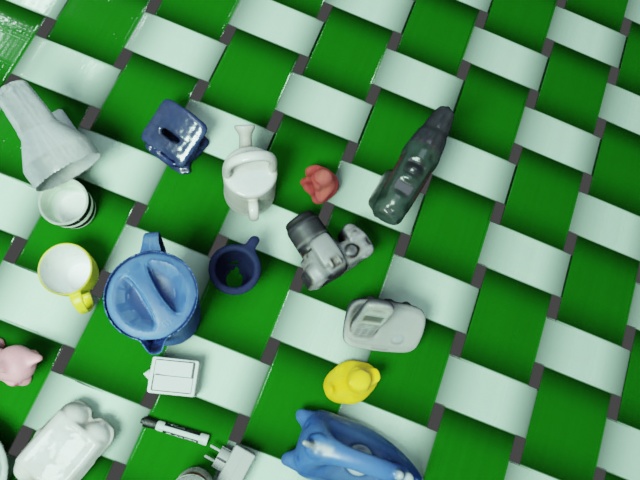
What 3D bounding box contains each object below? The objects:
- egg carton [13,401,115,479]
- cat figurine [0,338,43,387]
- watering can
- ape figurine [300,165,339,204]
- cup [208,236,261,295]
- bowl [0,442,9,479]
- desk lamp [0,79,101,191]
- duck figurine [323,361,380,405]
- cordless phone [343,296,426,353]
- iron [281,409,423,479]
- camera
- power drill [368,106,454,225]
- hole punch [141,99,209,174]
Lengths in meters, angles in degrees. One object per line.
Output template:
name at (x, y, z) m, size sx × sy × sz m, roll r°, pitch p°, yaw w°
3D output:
egg carton at (-0.419, 0.345, 0.939) m, size 0.107 × 0.069 × 0.150 m, roll 37°, pitch 73°, yaw 3°
cat figurine at (-0.517, 0.200, 0.938) m, size 0.128 × 0.117 × 0.067 m, roll 16°, pitch 74°, yaw -3°
watering can at (-0.130, -0.125, 1.040) m, size 0.101 × 0.194 × 0.173 m, roll -28°, pitch 81°, yaw -14°
ape figurine at (0.003, -0.113, 1.109) m, size 0.076 × 0.092 × 0.078 m, roll 5°, pitch 75°, yaw -7°
cup at (-0.147, 0.050, 1.043) m, size 0.091 × 0.095 × 0.118 m, roll 31°, pitch 73°, yaw 1°
bowl at (-0.573, 0.371, 0.908) m, size 0.167 × 0.074 × 0.167 m, roll 2°, pitch 75°, yaw -8°
desk lamp at (-0.470, -0.169, 0.993) m, size 0.118 × 0.213 × 0.203 m, roll -35°, pitch 82°, yaw -15°
duck figurine at (0.060, 0.254, 1.024) m, size 0.105 × 0.086 × 0.077 m, roll -15°, pitch 78°, yaw -11°
cordless phone at (0.122, 0.143, 1.010) m, size 0.147 × 0.185 × 0.094 m, roll 6°, pitch 74°, yaw -6°
iron at (0.072, 0.372, 0.965) m, size 0.258 × 0.141 × 0.119 m, roll 19°, pitch 73°, yaw -3°
camera at (0.010, 0.004, 1.075) m, size 0.143 × 0.100 × 0.137 m, roll -32°, pitch 82°, yaw -15°
power drill at (0.162, -0.121, 1.073) m, size 0.075 × 0.208 × 0.230 m, roll 29°, pitch 73°, yaw 1°
hole punch at (-0.275, -0.196, 1.092) m, size 0.108 × 0.091 × 0.101 m, roll 36°, pitch 73°, yaw 2°
